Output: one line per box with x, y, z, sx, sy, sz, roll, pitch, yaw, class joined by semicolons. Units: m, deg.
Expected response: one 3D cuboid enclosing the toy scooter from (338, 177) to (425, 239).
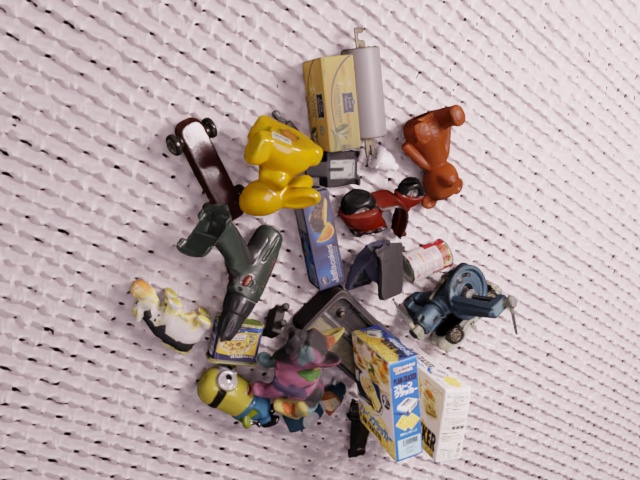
0.130;-0.050;1.111;0.184;0.075;0.135;-15;130;-7;toy scooter

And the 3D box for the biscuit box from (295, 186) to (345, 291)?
-0.002;-0.003;1.079;0.063;0.059;0.202;-16;107;-17;biscuit box

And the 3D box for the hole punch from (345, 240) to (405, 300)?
0.114;0.056;1.104;0.142;0.092;0.115;-5;100;-56;hole punch

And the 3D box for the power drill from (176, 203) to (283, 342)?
-0.162;0.050;0.970;0.207;0.086;0.232;50;62;-43;power drill

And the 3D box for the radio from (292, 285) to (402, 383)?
0.064;0.202;1.143;0.131;0.073;0.229;-47;115;-4;radio

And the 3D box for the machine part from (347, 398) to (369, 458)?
0.092;0.427;1.226;0.084;0.039;0.138;6;98;-27;machine part

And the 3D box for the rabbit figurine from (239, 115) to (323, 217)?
-0.079;-0.115;0.967;0.162;0.122;0.173;18;116;-27;rabbit figurine

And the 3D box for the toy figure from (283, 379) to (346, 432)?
-0.005;0.361;1.166;0.154;0.058;0.064;-26;148;-15;toy figure

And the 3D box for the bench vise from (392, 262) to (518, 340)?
0.297;0.133;1.138;0.224;0.241;0.128;-31;108;-29;bench vise

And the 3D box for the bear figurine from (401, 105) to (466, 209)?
0.243;-0.163;1.102;0.120;0.132;0.195;-24;103;-11;bear figurine

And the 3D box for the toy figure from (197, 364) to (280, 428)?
-0.164;0.321;1.082;0.089;0.082;0.180;-48;116;-6;toy figure

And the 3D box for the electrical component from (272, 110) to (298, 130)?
-0.074;-0.184;1.023;0.102;0.045;0.078;44;56;-26;electrical component

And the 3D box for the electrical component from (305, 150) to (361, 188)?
0.021;-0.140;1.063;0.119;0.048;0.074;-8;104;-19;electrical component

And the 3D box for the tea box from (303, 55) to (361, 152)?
0.021;-0.254;1.012;0.068;0.098;0.169;-11;104;-19;tea box

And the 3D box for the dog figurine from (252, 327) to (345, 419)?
-0.020;0.251;1.045;0.219;0.108;0.191;-32;117;34;dog figurine

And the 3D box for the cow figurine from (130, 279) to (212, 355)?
-0.293;0.144;1.003;0.167;0.068;0.098;35;95;-23;cow figurine

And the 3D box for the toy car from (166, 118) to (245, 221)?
-0.203;-0.125;0.980;0.089;0.053;0.202;-38;116;-29;toy car

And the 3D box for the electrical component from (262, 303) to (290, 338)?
-0.091;0.162;1.082;0.021;0.094;0.063;23;55;-22;electrical component

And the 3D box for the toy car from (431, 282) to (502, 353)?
0.339;0.174;1.241;0.202;0.074;0.056;-43;110;-7;toy car

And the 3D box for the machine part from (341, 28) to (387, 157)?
0.085;-0.282;1.039;0.079;0.079;0.243;-12;107;-18;machine part
